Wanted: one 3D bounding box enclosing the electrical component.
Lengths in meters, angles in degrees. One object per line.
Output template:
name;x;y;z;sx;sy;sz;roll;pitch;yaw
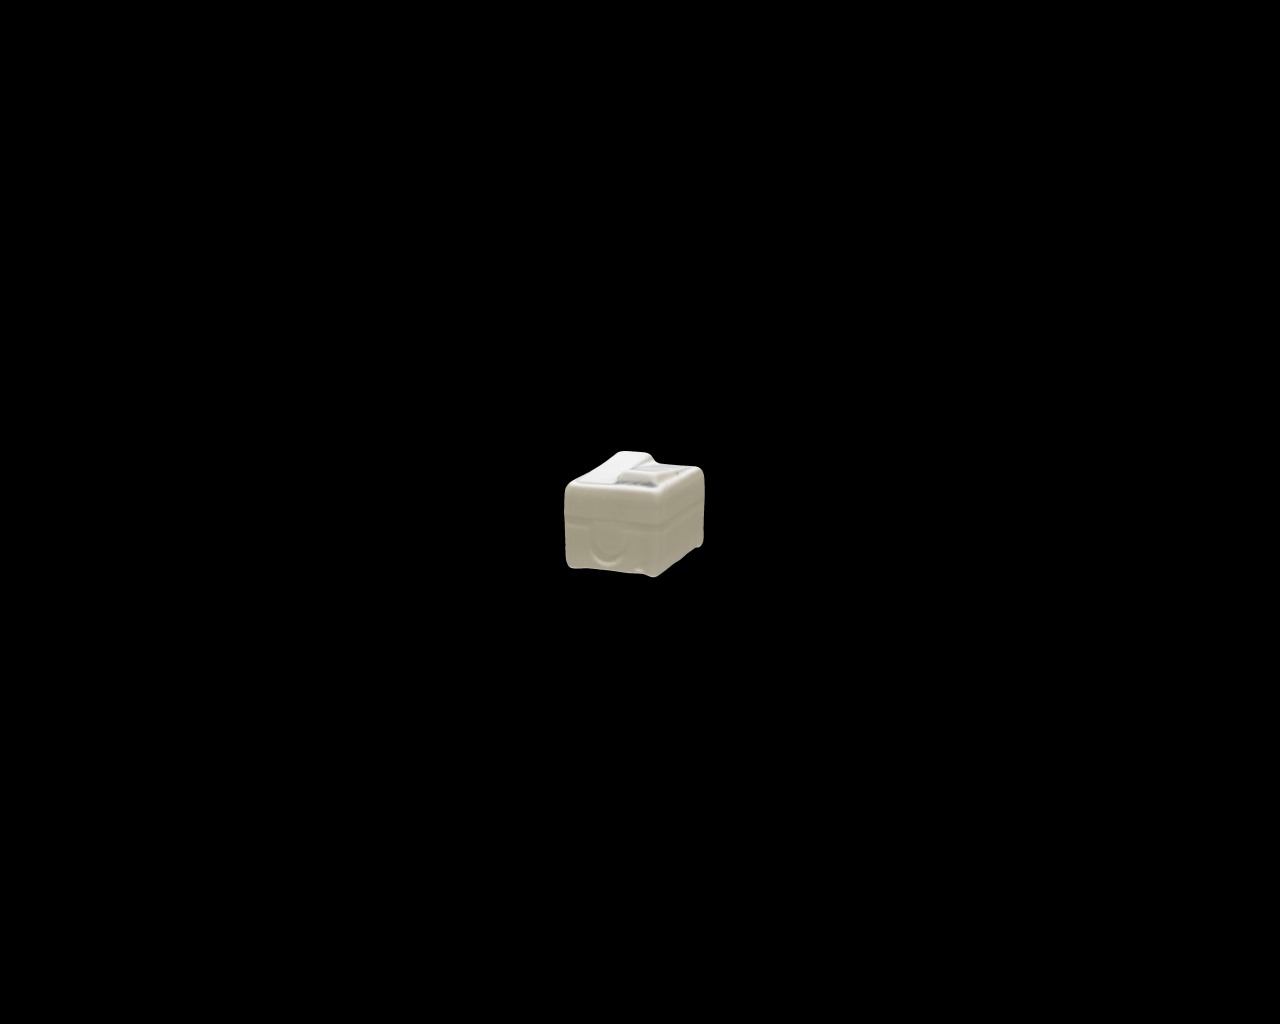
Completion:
electrical component;0.001;-0.003;0.650;0.062;0.061;0.096;6;15;23
